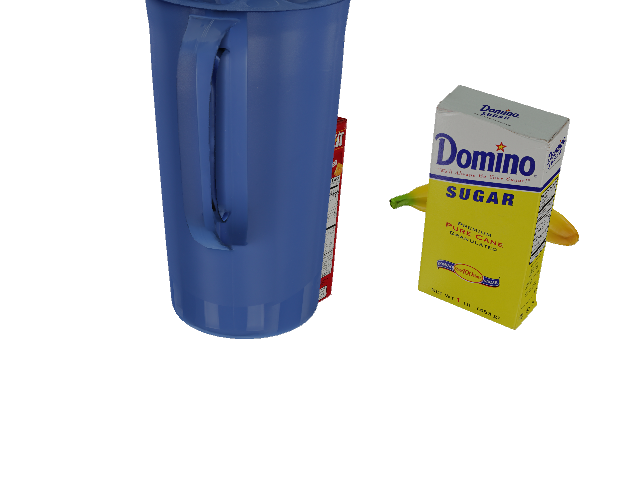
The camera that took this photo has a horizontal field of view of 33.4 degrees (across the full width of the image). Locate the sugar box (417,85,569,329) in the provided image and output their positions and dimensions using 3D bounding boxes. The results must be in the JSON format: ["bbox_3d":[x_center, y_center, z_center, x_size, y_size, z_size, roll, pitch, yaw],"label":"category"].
[{"bbox_3d":[0.129,-0.023,0.824,0.093,0.176,0.048,21,43,26],"label":"sugar box"}]

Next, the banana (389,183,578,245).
[{"bbox_3d":[0.175,-0.030,1.110,0.198,0.037,0.069,11,39,23],"label":"banana"}]

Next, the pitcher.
[{"bbox_3d":[-0.054,-0.055,0.725,0.149,0.243,0.145,-13,28,-30],"label":"pitcher"}]

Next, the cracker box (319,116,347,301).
[{"bbox_3d":[-0.065,-0.045,1.215,0.164,0.214,0.072,15,22,26],"label":"cracker box"}]
